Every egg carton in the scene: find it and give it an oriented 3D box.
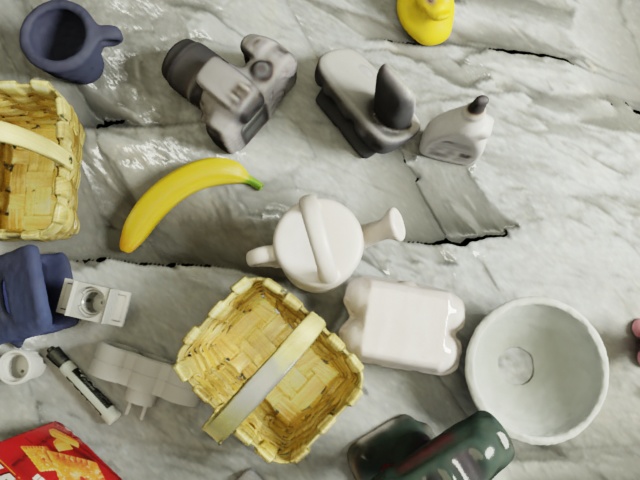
[{"bbox_3d":[0.099,0.102,0.692,0.150,0.069,0.107,9,82,0],"label":"egg carton"}]

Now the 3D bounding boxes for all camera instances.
[{"bbox_3d":[-0.119,-0.205,0.715,0.137,0.101,0.143,38,83,4],"label":"camera"}]

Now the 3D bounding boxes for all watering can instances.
[{"bbox_3d":[0.005,0.000,0.642,0.173,0.194,0.101,-34,84,-5],"label":"watering can"}]

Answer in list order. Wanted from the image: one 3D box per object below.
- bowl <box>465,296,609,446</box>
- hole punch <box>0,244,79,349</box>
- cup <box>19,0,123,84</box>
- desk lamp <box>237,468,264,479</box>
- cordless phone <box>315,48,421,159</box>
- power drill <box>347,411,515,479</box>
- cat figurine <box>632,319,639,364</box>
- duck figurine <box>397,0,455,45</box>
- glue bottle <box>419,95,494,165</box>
[{"bbox_3d":[0.248,0.152,0.685,0.167,0.074,0.167,0,82,-1],"label":"bowl"},{"bbox_3d":[-0.354,0.069,0.677,0.101,0.091,0.109,-15,82,-3],"label":"hole punch"},{"bbox_3d":[-0.297,-0.239,0.720,0.118,0.095,0.092,-7,82,-2],"label":"cup"},{"bbox_3d":[-0.124,0.359,0.579,0.118,0.213,0.203,44,84,5],"label":"desk lamp"},{"bbox_3d":[0.060,-0.183,0.673,0.094,0.185,0.147,-42,85,-6],"label":"cordless phone"},{"bbox_3d":[0.084,0.253,0.601,0.229,0.208,0.075,-31,83,-5],"label":"power drill"},{"bbox_3d":[0.431,0.123,0.671,0.128,0.118,0.067,-4,82,-1],"label":"cat figurine"},{"bbox_3d":[0.143,-0.318,0.744,0.077,0.086,0.104,-16,82,-3],"label":"duck figurine"},{"bbox_3d":[0.169,-0.132,0.674,0.078,0.173,0.037,15,82,1],"label":"glue bottle"}]
